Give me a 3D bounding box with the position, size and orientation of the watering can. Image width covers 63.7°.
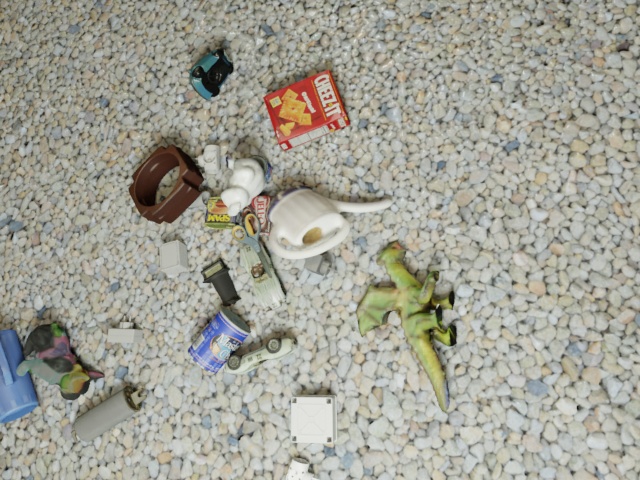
[{"bbox_3d":[0.004,-0.069,1.381,0.351,0.101,0.228,-29,51,-23],"label":"watering can"}]

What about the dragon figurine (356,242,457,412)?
[{"bbox_3d":[0.206,0.201,1.289,0.242,0.121,0.415,-5,73,31],"label":"dragon figurine"}]

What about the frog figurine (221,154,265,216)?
[{"bbox_3d":[-0.207,-0.143,1.399,0.122,0.134,0.163,5,43,-15],"label":"frog figurine"}]
